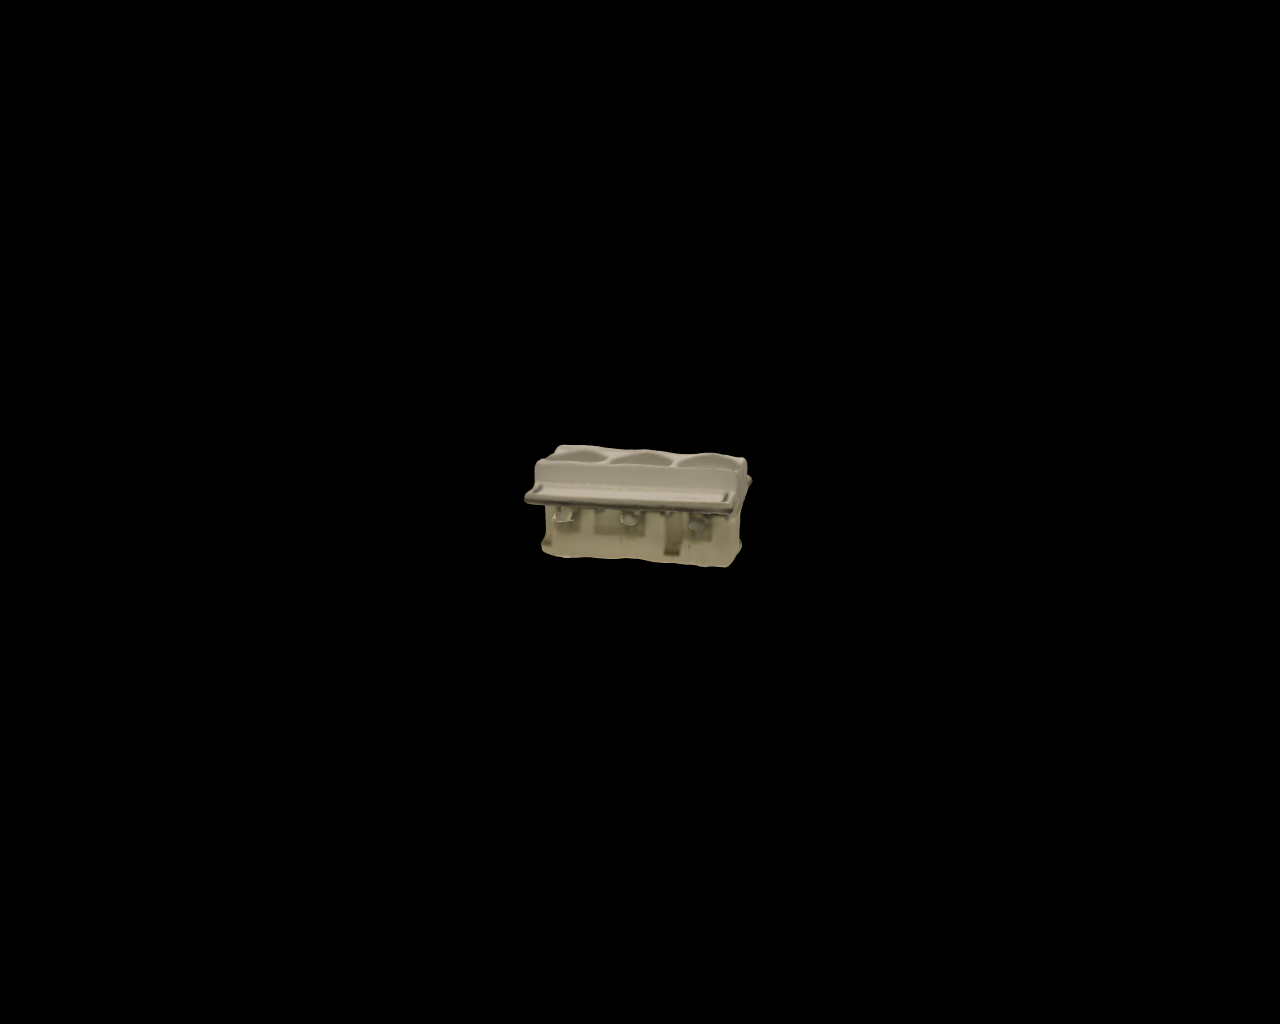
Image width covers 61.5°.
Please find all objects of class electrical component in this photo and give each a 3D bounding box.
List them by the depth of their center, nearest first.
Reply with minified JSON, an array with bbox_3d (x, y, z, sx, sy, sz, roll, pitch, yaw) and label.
[{"bbox_3d":[0.001,-0.003,0.650,0.121,0.063,0.079,4,16,14],"label":"electrical component"}]
